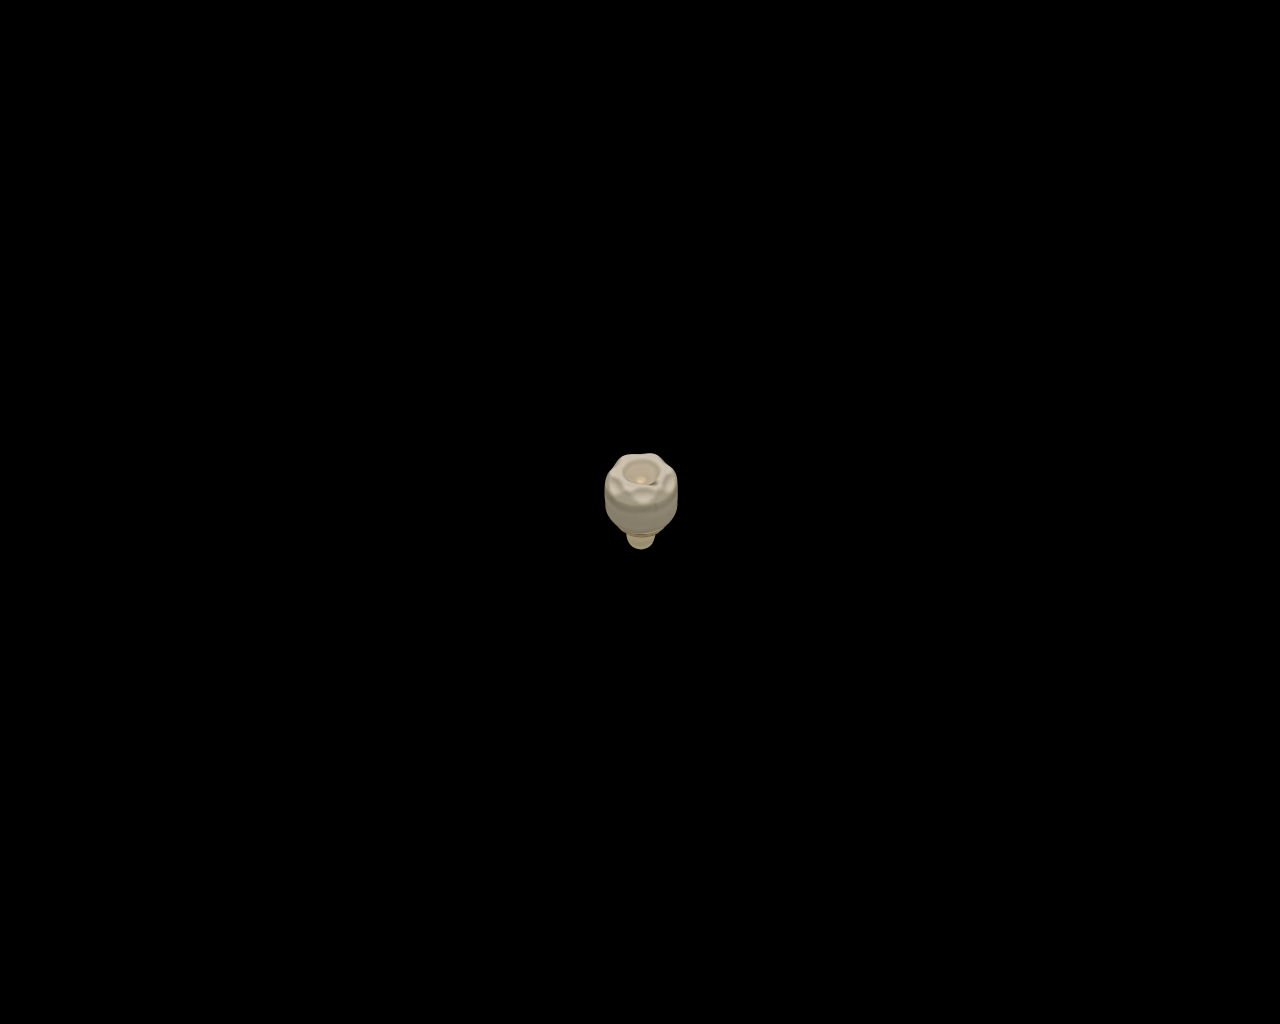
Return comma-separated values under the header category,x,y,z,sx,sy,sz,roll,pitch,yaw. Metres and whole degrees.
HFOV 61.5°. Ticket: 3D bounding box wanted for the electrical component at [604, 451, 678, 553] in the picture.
category,x,y,z,sx,sy,sz,roll,pitch,yaw
electrical component,0.001,-0.003,0.650,0.043,0.062,0.043,0,43,0
